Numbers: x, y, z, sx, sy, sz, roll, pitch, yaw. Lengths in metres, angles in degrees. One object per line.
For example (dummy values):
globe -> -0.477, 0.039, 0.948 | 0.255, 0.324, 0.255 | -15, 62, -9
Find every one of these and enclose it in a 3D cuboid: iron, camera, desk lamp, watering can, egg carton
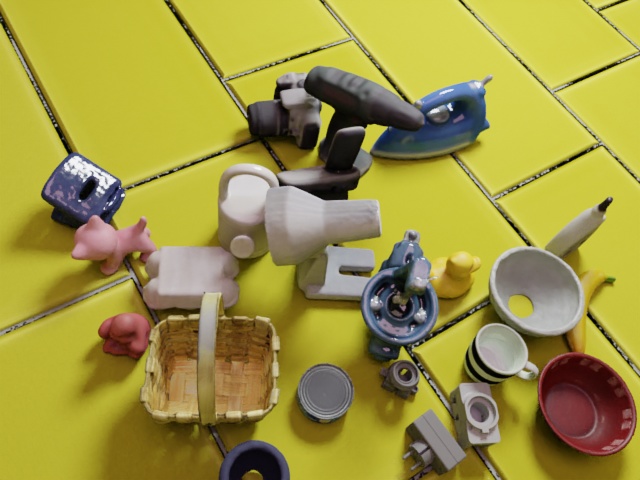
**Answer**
iron -> 0.224, -0.247, 1.129 | 0.259, 0.141, 0.118 | -21, 65, -20
camera -> -0.072, -0.257, 1.109 | 0.137, 0.101, 0.143 | -7, 62, -13
desk lamp -> 0.008, 0.003, 0.906 | 0.203, 0.213, 0.118 | 3, 60, -8
watering can -> -0.114, -0.050, 0.928 | 0.101, 0.194, 0.172 | -13, 63, -16
egg carton -> -0.205, 0.063, 0.919 | 0.150, 0.069, 0.107 | 0, 60, -10

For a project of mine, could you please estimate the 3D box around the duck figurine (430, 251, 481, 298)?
duck figurine -> 0.229, 0.052, 0.989 | 0.105, 0.086, 0.077 | -8, 62, -13

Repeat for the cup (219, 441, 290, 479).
cup -> -0.089, 0.337, 0.765 | 0.092, 0.095, 0.117 | 4, 60, -7

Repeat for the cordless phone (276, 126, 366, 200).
cordless phone -> 0.003, -0.136, 1.002 | 0.148, 0.185, 0.094 | -13, 63, -16

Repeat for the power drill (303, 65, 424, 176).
power drill -> 0.068, -0.211, 1.043 | 0.229, 0.208, 0.076 | 34, 61, 11

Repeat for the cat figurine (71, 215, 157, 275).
cat figurine -> -0.330, -0.001, 0.908 | 0.128, 0.118, 0.067 | -23, 66, -21

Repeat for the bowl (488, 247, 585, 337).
bowl -> 0.361, 0.099, 0.990 | 0.167, 0.075, 0.167 | 4, 60, -7

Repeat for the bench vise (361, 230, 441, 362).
bench vise -> 0.123, 0.061, 0.888 | 0.121, 0.220, 0.207 | 0, 60, -9

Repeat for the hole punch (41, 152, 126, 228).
hole punch -> -0.391, -0.078, 0.958 | 0.101, 0.091, 0.109 | 20, 59, 3

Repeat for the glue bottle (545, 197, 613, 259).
glue bottle -> 0.472, -0.026, 1.024 | 0.078, 0.173, 0.037 | -24, 66, -21

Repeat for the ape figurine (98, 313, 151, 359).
ape figurine -> -0.289, 0.136, 0.850 | 0.076, 0.092, 0.077 | -36, 71, -25
